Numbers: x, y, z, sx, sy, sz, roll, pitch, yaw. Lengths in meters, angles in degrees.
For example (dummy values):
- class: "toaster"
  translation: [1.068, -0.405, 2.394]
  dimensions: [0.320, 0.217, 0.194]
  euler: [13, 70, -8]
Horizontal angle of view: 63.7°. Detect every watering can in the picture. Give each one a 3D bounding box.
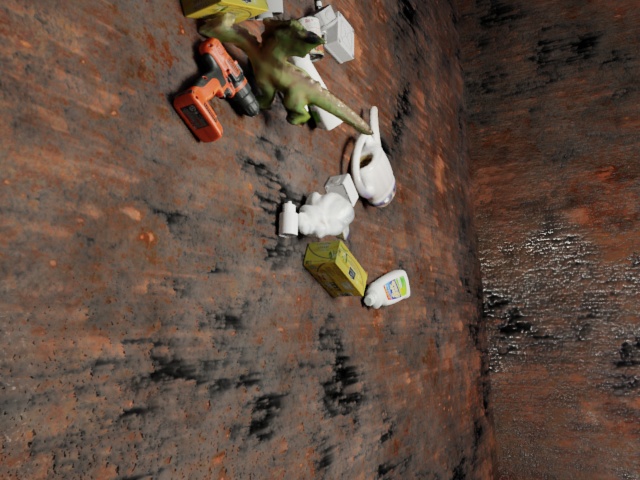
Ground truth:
- class: "watering can"
  translation: [0.171, -0.249, 1.614]
  dimensions: [0.220, 0.103, 0.356]
  euler: [59, 37, -37]

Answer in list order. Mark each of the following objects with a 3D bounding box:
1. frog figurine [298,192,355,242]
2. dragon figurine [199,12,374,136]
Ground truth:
- class: "frog figurine"
  translation: [0.004, -0.064, 1.266]
  dimensions: [0.158, 0.121, 0.140]
  euler: [15, 38, -50]
- class: "dragon figurine"
  translation: [-0.050, -0.351, 1.062]
  dimensions: [0.240, 0.410, 0.124]
  euler: [119, -8, -74]
